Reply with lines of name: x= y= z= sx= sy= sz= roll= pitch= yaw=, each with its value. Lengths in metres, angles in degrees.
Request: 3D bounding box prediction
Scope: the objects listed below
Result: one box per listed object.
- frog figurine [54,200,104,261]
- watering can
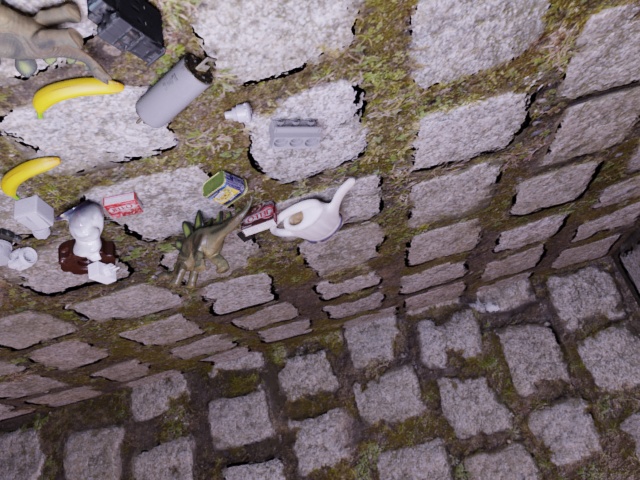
frog figurine: x=-0.625 y=-0.021 z=1.394 sx=0.124 sy=0.157 sz=0.137 roll=-36 pitch=19 yaw=-24
watering can: x=0.005 y=-0.084 z=1.672 sx=0.345 sy=0.106 sz=0.222 roll=-26 pitch=-27 yaw=22
